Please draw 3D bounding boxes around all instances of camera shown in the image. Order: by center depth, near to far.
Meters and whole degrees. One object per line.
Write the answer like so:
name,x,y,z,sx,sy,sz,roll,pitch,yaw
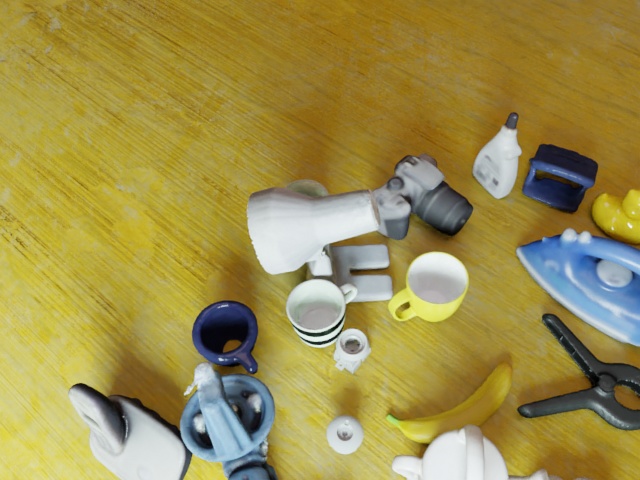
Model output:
camera,0.170,-0.063,0.934,0.136,0.101,0.143,39,68,22

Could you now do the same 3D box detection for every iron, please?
iron,0.421,0.045,0.837,0.257,0.141,0.119,30,65,18

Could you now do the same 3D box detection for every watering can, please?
watering can,0.177,0.277,0.678,0.173,0.194,0.101,-11,59,-4

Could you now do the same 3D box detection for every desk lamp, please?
desk lamp,0.008,0.003,0.835,0.203,0.214,0.118,-4,59,0

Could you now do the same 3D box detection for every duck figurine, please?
duck figurine,0.498,-0.051,0.923,0.104,0.086,0.078,39,68,22

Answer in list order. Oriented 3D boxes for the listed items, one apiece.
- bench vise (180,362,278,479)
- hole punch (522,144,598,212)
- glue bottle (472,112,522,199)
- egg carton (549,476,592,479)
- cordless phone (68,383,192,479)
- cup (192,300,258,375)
bench vise,-0.095,0.238,0.696,0.122,0.220,0.207,-34,64,-17
hole punch,0.406,-0.119,0.964,0.108,0.091,0.101,23,63,15
glue bottle,0.297,-0.144,0.935,0.037,0.173,0.078,-28,62,-13
egg carton,0.306,0.366,0.692,0.107,0.069,0.150,3,59,4
cordless phone,-0.240,0.248,0.716,0.147,0.185,0.094,24,63,16
cup,-0.121,0.154,0.820,0.092,0.095,0.117,-36,64,-17
